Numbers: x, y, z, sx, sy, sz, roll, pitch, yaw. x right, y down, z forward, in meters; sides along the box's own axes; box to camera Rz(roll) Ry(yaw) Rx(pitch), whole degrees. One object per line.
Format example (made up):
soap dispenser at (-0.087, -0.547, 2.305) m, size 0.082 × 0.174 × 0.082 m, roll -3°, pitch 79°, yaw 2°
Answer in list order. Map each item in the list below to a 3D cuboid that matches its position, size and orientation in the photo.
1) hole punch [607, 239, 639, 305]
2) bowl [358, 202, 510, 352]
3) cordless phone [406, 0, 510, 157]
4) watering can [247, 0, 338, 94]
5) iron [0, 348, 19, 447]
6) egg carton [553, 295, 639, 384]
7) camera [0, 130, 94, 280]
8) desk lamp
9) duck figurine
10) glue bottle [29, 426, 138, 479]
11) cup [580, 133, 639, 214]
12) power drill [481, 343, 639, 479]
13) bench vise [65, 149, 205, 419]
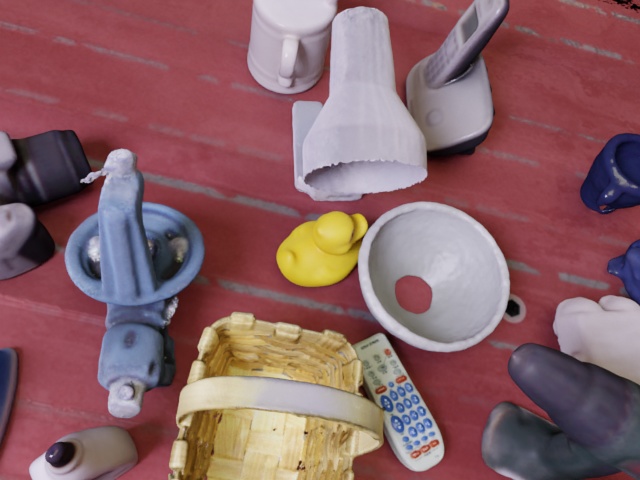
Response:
hole punch at (0.425, 0.036, 0.685) m, size 0.109 × 0.091 × 0.101 m, roll -17°, pitch 70°, yaw -18°
bowl at (0.115, 0.046, 0.626) m, size 0.167 × 0.074 × 0.167 m, roll 4°, pitch 65°, yaw -9°
cordless phone at (0.174, -0.199, 0.689) m, size 0.094 × 0.185 × 0.147 m, roll 0°, pitch 66°, yaw -11°
watering can at (-0.032, -0.280, 0.679) m, size 0.101 × 0.194 × 0.172 m, roll -14°, pitch 69°, yaw -17°
iron at (-0.340, 0.179, 0.436) m, size 0.118 × 0.141 × 0.258 m, roll 27°, pitch 63°, yaw 2°
egg carton at (0.318, 0.135, 0.630) m, size 0.107 × 0.069 × 0.150 m, roll -1°, pitch 66°, yaw -12°
camera at (-0.300, -0.055, 0.574) m, size 0.137 × 0.100 × 0.143 m, roll -23°, pitch 72°, yaw -20°
desk lamp at (0.030, -0.120, 0.608) m, size 0.118 × 0.213 × 0.203 m, roll 0°, pitch 66°, yaw -11°
duck figurine at (0.006, 0.002, 0.618) m, size 0.105 × 0.086 × 0.077 m, roll -21°, pitch 71°, yaw -19°
glue bottle at (-0.190, 0.175, 0.450) m, size 0.078 × 0.173 × 0.037 m, roll -29°, pitch 74°, yaw -22°
cup at (0.366, -0.065, 0.717) m, size 0.118 × 0.095 × 0.091 m, roll -39°, pitch 78°, yaw -24°
power drill at (0.233, 0.178, 0.516) m, size 0.229 × 0.208 × 0.076 m, roll 26°, pitch 63°, yaw 1°
bench vise at (-0.151, 0.035, 0.496) m, size 0.122 × 0.219 × 0.207 m, roll -16°, pitch 70°, yaw -17°
